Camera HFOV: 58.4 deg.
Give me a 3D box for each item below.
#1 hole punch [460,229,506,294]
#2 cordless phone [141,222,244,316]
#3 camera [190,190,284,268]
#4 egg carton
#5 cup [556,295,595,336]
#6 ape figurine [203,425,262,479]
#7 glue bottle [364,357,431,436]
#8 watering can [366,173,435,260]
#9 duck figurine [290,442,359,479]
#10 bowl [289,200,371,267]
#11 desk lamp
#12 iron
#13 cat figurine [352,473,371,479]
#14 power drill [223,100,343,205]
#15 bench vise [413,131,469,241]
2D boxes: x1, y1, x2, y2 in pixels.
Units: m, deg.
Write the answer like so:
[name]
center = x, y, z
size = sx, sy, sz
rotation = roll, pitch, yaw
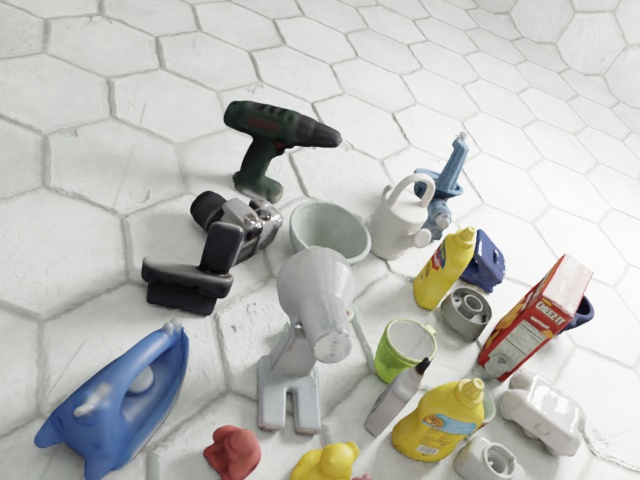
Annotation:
[hole punch]
center = 0.360, 0.043, 1.240
size = 0.101, 0.091, 0.109
rotation = 26, 41, -1
[cordless phone]
center = -0.199, 0.025, 0.901
size = 0.148, 0.185, 0.094
rotation = 11, 44, -17
[camera]
center = -0.159, -0.042, 1.052
size = 0.136, 0.100, 0.143
rotation = 40, 43, 15
[egg carton]
center = 0.392, 0.306, 1.008
size = 0.150, 0.069, 0.107
rotation = 36, 42, 10
[cup]
center = 0.503, 0.164, 1.189
size = 0.091, 0.095, 0.118
rotation = 31, 42, 5
[ape figurine]
center = -0.109, 0.279, 0.760
size = 0.076, 0.092, 0.077
rotation = 11, 44, -17
[glue bottle]
center = 0.125, 0.229, 0.870
size = 0.037, 0.173, 0.078
rotation = 34, 42, 9
[watering can]
center = 0.172, -0.052, 1.163
size = 0.101, 0.194, 0.172
rotation = -19, 58, -39
[duck figurine]
center = 0.012, 0.315, 0.790
size = 0.105, 0.086, 0.077
rotation = -19, 58, -39
[bowl]
center = 0.010, 0.004, 1.113
size = 0.168, 0.074, 0.167
rotation = 15, 43, -14
[desk lamp]
center = -0.014, 0.147, 0.851
size = 0.118, 0.213, 0.203
rotation = 11, 44, -17
[iron]
center = -0.242, 0.177, 0.758
size = 0.118, 0.141, 0.259
rotation = 32, 42, 6
[cat figurine]
center = 0.102, 0.357, 0.770
size = 0.127, 0.117, 0.067
rotation = 32, 42, 6
[power drill]
center = -0.090, -0.176, 1.142
size = 0.229, 0.208, 0.075
rotation = 24, 41, -3
[bench vise]
center = 0.284, -0.117, 1.266
size = 0.122, 0.219, 0.207
rotation = 3, 47, -24
